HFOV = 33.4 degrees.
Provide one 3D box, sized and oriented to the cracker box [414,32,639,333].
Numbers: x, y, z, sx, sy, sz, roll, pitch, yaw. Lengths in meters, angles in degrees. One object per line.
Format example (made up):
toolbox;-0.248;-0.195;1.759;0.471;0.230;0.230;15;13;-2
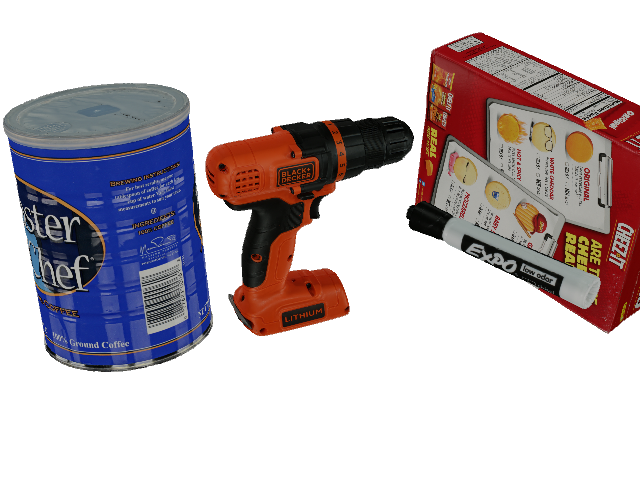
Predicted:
cracker box;0.180;-0.052;0.861;0.072;0.164;0.214;-28;47;-34

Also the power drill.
power drill;-0.009;-0.016;0.924;0.184;0.188;0.057;-11;35;-20

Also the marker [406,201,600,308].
marker;0.100;0.006;0.605;0.121;0.020;0.020;26;14;31

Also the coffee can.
coffee can;-0.120;-0.010;0.619;0.103;0.140;0.103;-3;24;1
